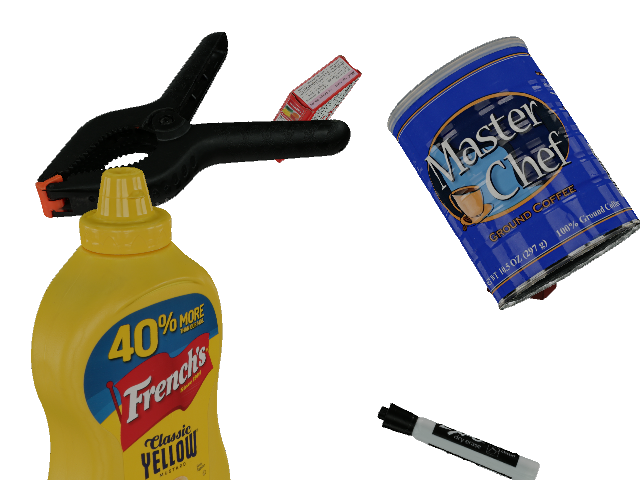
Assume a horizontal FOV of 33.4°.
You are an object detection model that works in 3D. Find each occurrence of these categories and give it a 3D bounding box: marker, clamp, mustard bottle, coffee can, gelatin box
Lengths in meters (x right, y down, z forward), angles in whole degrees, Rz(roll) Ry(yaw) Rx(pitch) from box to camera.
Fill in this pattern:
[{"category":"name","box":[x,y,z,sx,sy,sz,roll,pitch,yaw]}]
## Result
[{"category":"marker","box":[0.099,0.148,0.778,0.121,0.020,0.020,21,4,11]},{"category":"clamp","box":[-0.095,-0.068,0.743,0.209,0.036,0.165,-36,52,-29]},{"category":"mustard bottle","box":[-0.087,0.061,0.497,0.058,0.192,0.096,14,22,41]},{"category":"coffee can","box":[0.121,-0.042,0.676,0.102,0.140,0.103,-29,-12,-7]},{"category":"gelatin box","box":[-0.010,-0.120,0.960,0.089,0.030,0.073,-45,-4,-44]}]

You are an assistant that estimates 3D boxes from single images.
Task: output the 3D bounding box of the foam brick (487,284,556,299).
[{"category":"foam brick","box":[0.182,0.008,0.947,0.053,0.078,0.051,7,16,24]}]
